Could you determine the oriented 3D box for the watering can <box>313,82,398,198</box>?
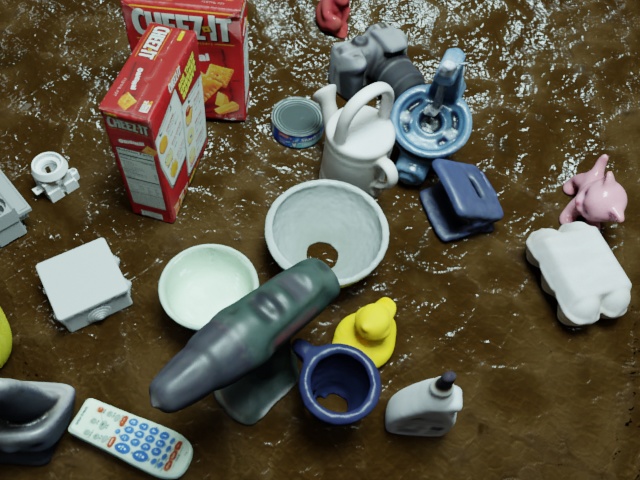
[{"bbox_3d":[0.050,-0.148,0.812,0.172,0.194,0.101,30,60,13],"label":"watering can"}]

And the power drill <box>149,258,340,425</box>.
[{"bbox_3d":[-0.073,0.125,0.622,0.075,0.208,0.230,39,63,18],"label":"power drill"}]

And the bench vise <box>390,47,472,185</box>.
[{"bbox_3d":[0.170,-0.216,0.852,0.121,0.220,0.207,8,58,0],"label":"bench vise"}]

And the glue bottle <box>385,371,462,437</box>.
[{"bbox_3d":[0.122,0.178,0.630,0.078,0.173,0.037,6,58,-2],"label":"glue bottle"}]

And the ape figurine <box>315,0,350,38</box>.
[{"bbox_3d":[0.030,-0.429,1.045,0.076,0.092,0.078,35,61,16],"label":"ape figurine"}]

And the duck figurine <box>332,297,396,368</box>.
[{"bbox_3d":[0.059,0.115,0.714,0.077,0.086,0.105,37,62,16],"label":"duck figurine"}]

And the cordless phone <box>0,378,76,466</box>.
[{"bbox_3d":[-0.345,0.165,0.582,0.147,0.185,0.094,0,58,-6],"label":"cordless phone"}]

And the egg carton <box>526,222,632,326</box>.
[{"bbox_3d":[0.358,0.046,0.798,0.107,0.069,0.150,-12,60,-13],"label":"egg carton"}]

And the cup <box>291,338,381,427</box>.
[{"bbox_3d":[0.009,0.171,0.669,0.117,0.095,0.092,39,63,18],"label":"cup"}]

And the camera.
[{"bbox_3d":[0.106,-0.287,0.960,0.143,0.101,0.136,-24,63,-19],"label":"camera"}]

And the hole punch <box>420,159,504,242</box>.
[{"bbox_3d":[0.212,-0.067,0.840,0.101,0.091,0.108,-13,60,-13],"label":"hole punch"}]

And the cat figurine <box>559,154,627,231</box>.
[{"bbox_3d":[0.411,-0.069,0.846,0.067,0.118,0.128,16,58,5],"label":"cat figurine"}]

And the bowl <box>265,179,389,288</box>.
[{"bbox_3d":[0.007,0.003,0.785,0.167,0.075,0.167,3,58,-4],"label":"bowl"}]
